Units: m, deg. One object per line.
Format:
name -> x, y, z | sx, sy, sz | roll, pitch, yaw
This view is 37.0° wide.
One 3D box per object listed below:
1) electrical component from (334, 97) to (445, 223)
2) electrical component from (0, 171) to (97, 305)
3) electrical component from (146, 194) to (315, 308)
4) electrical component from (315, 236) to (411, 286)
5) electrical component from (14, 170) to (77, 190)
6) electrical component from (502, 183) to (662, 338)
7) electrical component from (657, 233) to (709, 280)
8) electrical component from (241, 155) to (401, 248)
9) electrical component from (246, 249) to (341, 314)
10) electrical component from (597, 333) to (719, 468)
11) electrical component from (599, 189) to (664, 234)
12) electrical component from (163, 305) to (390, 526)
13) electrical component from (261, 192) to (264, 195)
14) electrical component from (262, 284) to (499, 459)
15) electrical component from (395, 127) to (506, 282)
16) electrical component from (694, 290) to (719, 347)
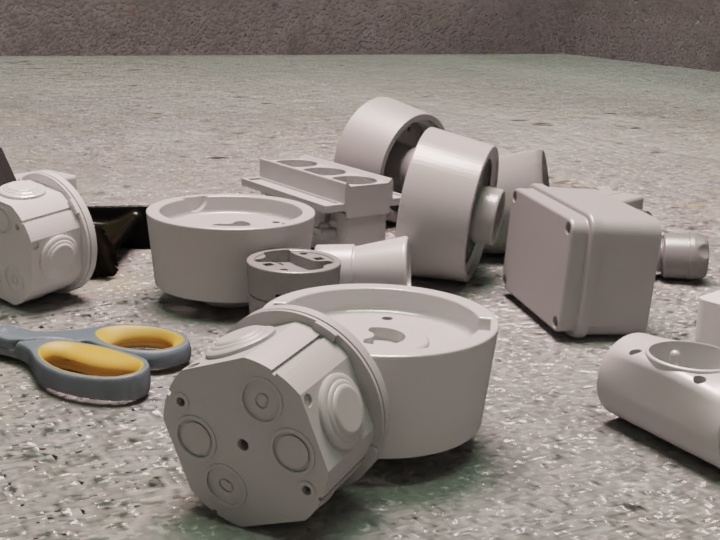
electrical component -> 0.034, -0.092, 0.942 | 0.060, 0.108, 0.108 | 21, 24, 35
electrical component -> -0.211, -0.020, 0.686 | 0.080, 0.080, 0.051 | 13, 23, 34
electrical component -> -0.084, -0.010, 0.699 | 0.108, 0.060, 0.108 | 2, 15, -1
electrical component -> 0.000, 0.000, 0.716 | 0.065, 0.044, 0.044 | -1, 15, 7
electrical component -> -0.282, -0.052, 0.856 | 0.076, 0.047, 0.083 | 13, 19, 35
electrical component -> 0.139, -0.008, 0.693 | 0.057, 0.078, 0.113 | 2, 15, -13
electrical component -> 0.226, -0.011, 0.798 | 0.061, 0.035, 0.035 | 2, 15, 12
electrical component -> -0.029, -0.050, 0.850 | 0.079, 0.063, 0.121 | -9, 19, -35
electrical component -> -0.039, 0.017, 0.634 | 0.055, 0.047, 0.055 | 2, 15, -1
electrical component -> 0.169, 0.059, 0.514 | 0.079, 0.044, 0.077 | -7, 17, -29
electrical component -> 0.205, -0.032, 0.846 | 0.077, 0.047, 0.066 | 16, 21, 40
electrical component -> -0.033, 0.058, 0.425 | 0.080, 0.080, 0.051 | 9, 22, 25
electrical component -> -0.073, -0.069, 0.970 | 0.035, 0.035, 0.061 | 7, 18, 18
electrical component -> 0.008, 0.050, 0.494 | 0.108, 0.060, 0.108 | 2, 15, 0
electrical component -> 0.070, -0.043, 0.764 | 0.060, 0.108, 0.108 | 13, 17, 15
electrical component -> 0.277, 0.047, 0.540 | 0.105, 0.060, 0.186 | -11, 20, -41
